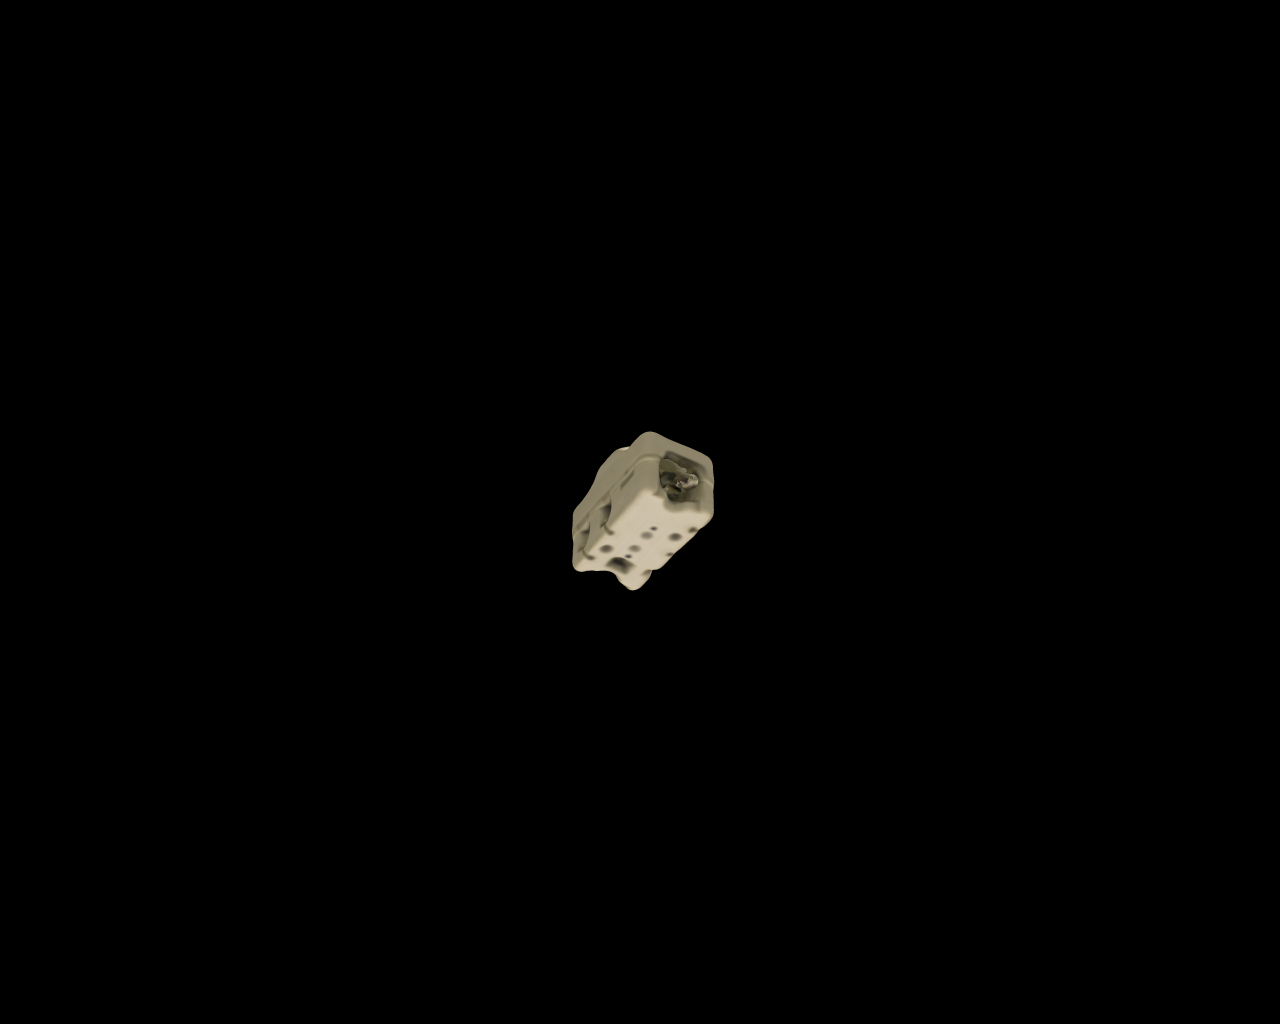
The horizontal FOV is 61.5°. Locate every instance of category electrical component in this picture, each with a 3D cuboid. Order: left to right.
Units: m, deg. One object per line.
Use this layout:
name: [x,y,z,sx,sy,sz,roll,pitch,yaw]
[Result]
electrical component: [0.001,-0.003,0.650,0.050,0.056,0.089,22,-45,-24]
